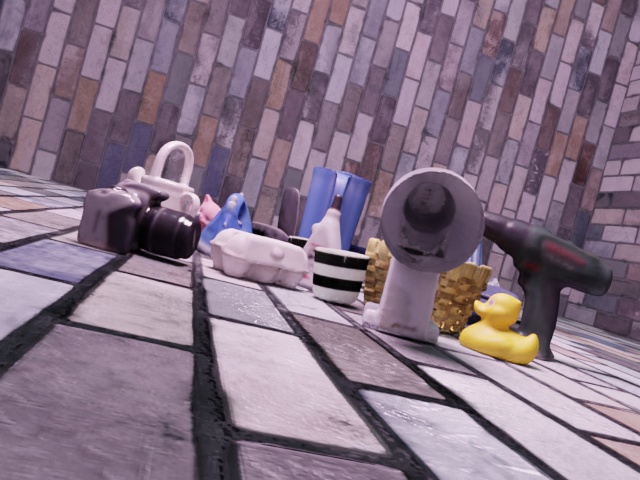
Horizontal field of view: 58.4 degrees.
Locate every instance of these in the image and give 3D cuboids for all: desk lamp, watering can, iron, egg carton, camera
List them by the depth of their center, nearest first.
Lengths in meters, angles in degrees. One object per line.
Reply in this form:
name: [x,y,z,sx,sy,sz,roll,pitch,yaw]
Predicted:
desk lamp: [0.123,0.017,0.733,0.118,0.213,0.203,15,1,4]
camera: [-0.247,-0.028,0.822,0.136,0.101,0.143,15,1,6]
egg carton: [-0.096,0.029,0.912,0.151,0.069,0.107,15,1,-34]
watering can: [-0.293,-0.091,1.066,0.172,0.194,0.101,15,1,7]
iron: [-0.187,-0.036,1.196,0.119,0.141,0.258,15,1,-6]

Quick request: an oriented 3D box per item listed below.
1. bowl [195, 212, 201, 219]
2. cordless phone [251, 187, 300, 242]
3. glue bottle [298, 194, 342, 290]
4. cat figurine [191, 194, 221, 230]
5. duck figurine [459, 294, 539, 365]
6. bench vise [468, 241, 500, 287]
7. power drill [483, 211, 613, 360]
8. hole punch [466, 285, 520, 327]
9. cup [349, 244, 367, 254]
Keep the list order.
bowl: [-0.358,-0.050,1.290,0.167,0.075,0.167,15,1,0]
cordless phone: [-0.103,-0.037,1.367,0.094,0.185,0.147,15,1,-44]
glue bottle: [0.009,0.004,1.003,0.077,0.173,0.037,16,1,28]
cat figurine: [-0.288,-0.054,1.401,0.127,0.118,0.067,16,1,39]
duck figurine: [0.253,0.118,0.791,0.104,0.086,0.078,16,1,30]
bench vise: [0.382,0.078,1.407,0.122,0.220,0.206,15,1,-39]
power drill: [0.337,0.077,0.925,0.229,0.208,0.076,16,1,12]
hole punch: [0.295,0.125,1.045,0.101,0.091,0.108,15,1,-42]
cup: [0.090,0.063,1.377,0.117,0.095,0.092,16,1,8]
